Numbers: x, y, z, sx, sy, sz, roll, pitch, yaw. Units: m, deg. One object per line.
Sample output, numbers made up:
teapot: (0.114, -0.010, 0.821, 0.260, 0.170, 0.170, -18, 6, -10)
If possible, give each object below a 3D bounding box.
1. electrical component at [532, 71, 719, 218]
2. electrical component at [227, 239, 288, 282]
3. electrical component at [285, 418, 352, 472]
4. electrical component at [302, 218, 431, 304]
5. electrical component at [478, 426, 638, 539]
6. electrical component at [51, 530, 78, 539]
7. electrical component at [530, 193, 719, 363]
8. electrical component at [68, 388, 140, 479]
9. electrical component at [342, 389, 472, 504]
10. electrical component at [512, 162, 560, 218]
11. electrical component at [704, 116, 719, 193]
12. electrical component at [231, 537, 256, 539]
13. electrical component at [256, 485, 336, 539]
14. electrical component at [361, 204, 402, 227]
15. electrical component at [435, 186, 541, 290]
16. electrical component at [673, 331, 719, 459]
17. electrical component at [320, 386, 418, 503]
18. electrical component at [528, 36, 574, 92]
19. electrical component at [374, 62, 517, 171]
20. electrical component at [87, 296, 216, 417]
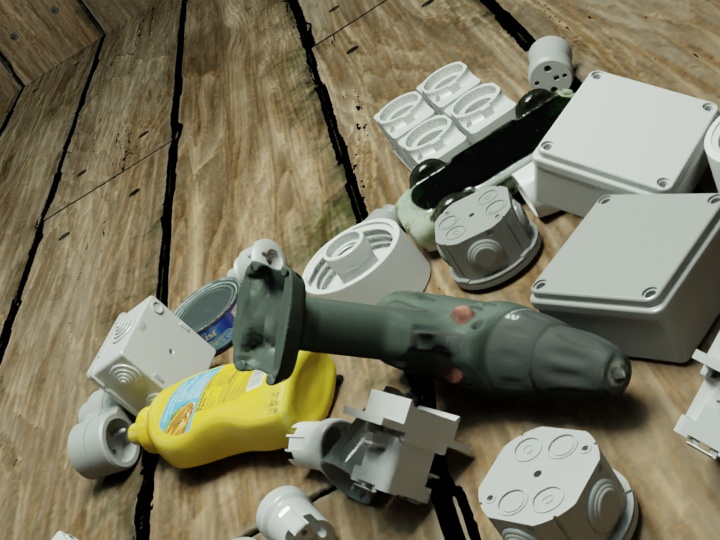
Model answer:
electrical component: (0.202, -0.088, 0.815, 0.109, 0.056, 0.108, 22, 55, 24)
electrical component: (-0.107, -0.001, 1.080, 0.062, 0.048, 0.048, -22, 28, 39)
electrical component: (-0.028, 0.128, 0.782, 0.046, 0.040, 0.040, -8, 36, 50)
electrical component: (0.000, 0.000, 0.937, 0.108, 0.060, 0.108, -27, 28, 15)
electrical component: (0.111, 0.131, 0.606, 0.080, 0.051, 0.080, -27, 28, 15)
electrical component: (-0.174, 0.227, 0.719, 0.048, 0.100, 0.100, -53, 30, -9)
electrical component: (0.190, 0.003, 0.723, 0.109, 0.056, 0.108, 4, 45, 51)
electrical component: (-0.232, 0.134, 0.985, 0.074, 0.052, 0.138, -21, 30, 25)
electrical component: (0.027, 0.116, 0.701, 0.042, 0.081, 0.063, 6, 75, 53)
electrical component: (0.174, -0.074, 0.880, 0.077, 0.044, 0.079, -32, 26, 5)
electrical component: (0.296, -0.091, 0.753, 0.108, 0.060, 0.108, -27, 27, 15)
electrical component: (-0.073, 0.208, 0.691, 0.055, 0.047, 0.055, -27, 28, 15)
electrical component: (-0.043, 0.173, 0.725, 0.040, 0.040, 0.046, -42, 34, -14)
electrical component: (0.025, -0.044, 1.011, 0.035, 0.035, 0.061, 2, 41, 50)
electrical component: (0.102, -0.026, 0.875, 0.080, 0.051, 0.080, -27, 28, 15)
electrical component: (0.204, 0.072, 0.576, 0.042, 0.081, 0.063, 29, 94, 38)
electrical component: (0.014, 0.117, 0.747, 0.043, 0.043, 0.081, 4, 45, 51)
electrical component: (0.190, -0.202, 1.074, 0.045, 0.045, 0.055, -22, 30, 23)
electrical component: (0.089, -0.141, 1.070, 0.105, 0.060, 0.186, -34, 27, 1)
electrical component: (-0.184, 0.083, 0.967, 0.048, 0.100, 0.099, -34, 23, 31)
